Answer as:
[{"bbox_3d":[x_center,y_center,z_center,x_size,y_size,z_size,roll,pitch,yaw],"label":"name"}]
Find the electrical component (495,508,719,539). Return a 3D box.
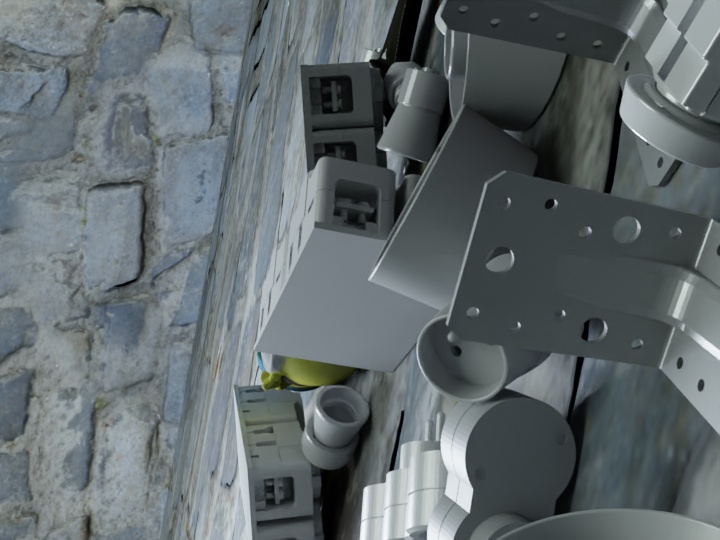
[{"bbox_3d":[0.076,0.117,0.332,0.099,0.099,0.064,-121,37,-71],"label":"electrical component"}]

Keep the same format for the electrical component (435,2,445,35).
[{"bbox_3d":[0.075,-0.171,0.685,0.040,0.040,0.046,-93,23,-45],"label":"electrical component"}]

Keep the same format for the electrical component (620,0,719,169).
[{"bbox_3d":[0.124,-0.070,0.378,0.066,0.048,0.055,-99,30,-55],"label":"electrical component"}]

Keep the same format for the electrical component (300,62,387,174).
[{"bbox_3d":[-0.011,-0.082,0.855,0.089,0.062,0.150,155,111,-88],"label":"electrical component"}]

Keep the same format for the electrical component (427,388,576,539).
[{"bbox_3d":[0.064,0.124,0.472,0.074,0.052,0.138,-173,92,-78],"label":"electrical component"}]

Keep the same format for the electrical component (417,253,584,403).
[{"bbox_3d":[0.076,0.020,0.491,0.079,0.044,0.077,-21,10,34],"label":"electrical component"}]

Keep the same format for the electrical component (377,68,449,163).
[{"bbox_3d":[0.042,-0.114,0.780,0.044,0.044,0.065,-139,65,-75],"label":"electrical component"}]

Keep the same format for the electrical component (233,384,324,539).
[{"bbox_3d":[-0.074,0.182,0.961,0.186,0.060,0.105,-124,31,-72],"label":"electrical component"}]

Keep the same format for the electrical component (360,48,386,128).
[{"bbox_3d":[0.011,-0.164,0.956,0.044,0.044,0.065,-126,52,-73],"label":"electrical component"}]

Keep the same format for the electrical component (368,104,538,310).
[{"bbox_3d":[0.056,-0.028,0.582,0.108,0.060,0.108,-61,1,2],"label":"electrical component"}]

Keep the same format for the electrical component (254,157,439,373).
[{"bbox_3d":[0.000,0.000,0.728,0.186,0.105,0.060,121,156,-58],"label":"electrical component"}]

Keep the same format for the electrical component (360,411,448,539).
[{"bbox_3d":[0.040,0.115,0.585,0.138,0.052,0.073,127,151,-63],"label":"electrical component"}]

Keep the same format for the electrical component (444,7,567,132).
[{"bbox_3d":[0.082,-0.129,0.617,0.099,0.064,0.099,-179,90,-88],"label":"electrical component"}]

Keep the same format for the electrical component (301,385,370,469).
[{"bbox_3d":[-0.020,0.126,0.859,0.045,0.045,0.055,-95,19,-49],"label":"electrical component"}]

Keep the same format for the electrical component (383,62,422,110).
[{"bbox_3d":[0.038,-0.135,0.828,0.061,0.035,0.035,-102,25,-54],"label":"electrical component"}]
